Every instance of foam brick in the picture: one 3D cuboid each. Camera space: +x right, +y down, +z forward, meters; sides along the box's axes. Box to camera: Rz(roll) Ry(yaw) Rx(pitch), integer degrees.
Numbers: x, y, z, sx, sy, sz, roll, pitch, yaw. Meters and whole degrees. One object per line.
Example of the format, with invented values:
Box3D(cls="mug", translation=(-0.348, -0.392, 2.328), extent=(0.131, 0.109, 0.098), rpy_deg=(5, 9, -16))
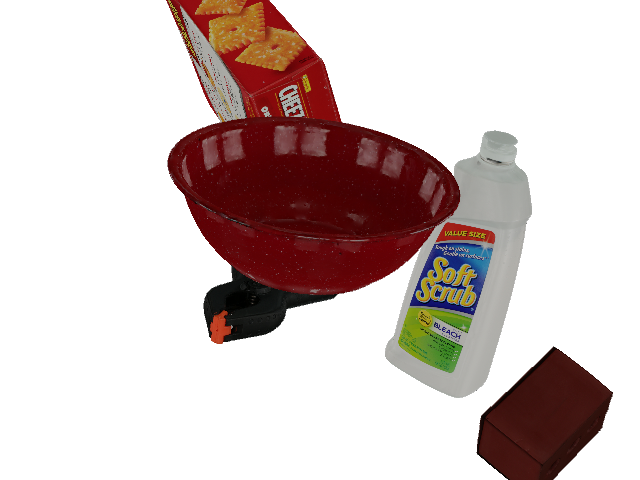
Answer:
Box3D(cls="foam brick", translation=(0.149, 0.122, 0.713), extent=(0.078, 0.053, 0.051), rpy_deg=(-38, 58, -24))

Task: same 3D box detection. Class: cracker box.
Box3D(cls="cracker box", translation=(-0.054, -0.136, 0.916), extent=(0.072, 0.164, 0.214), rpy_deg=(-28, 49, -8))

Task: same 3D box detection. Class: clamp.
Box3D(cls="clamp", translation=(-0.070, 0.053, 1.055), extent=(0.120, 0.039, 0.171), rpy_deg=(13, 20, 29))

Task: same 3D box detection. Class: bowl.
Box3D(cls="bowl", translation=(-0.006, -0.015, 0.598), extent=(0.162, 0.055, 0.162), rpy_deg=(6, 27, -3))

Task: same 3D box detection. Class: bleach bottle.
Box3D(cls="bleach bottle", translation=(0.130, 0.017, 0.970), extent=(0.103, 0.251, 0.067), rpy_deg=(28, 35, 30))
